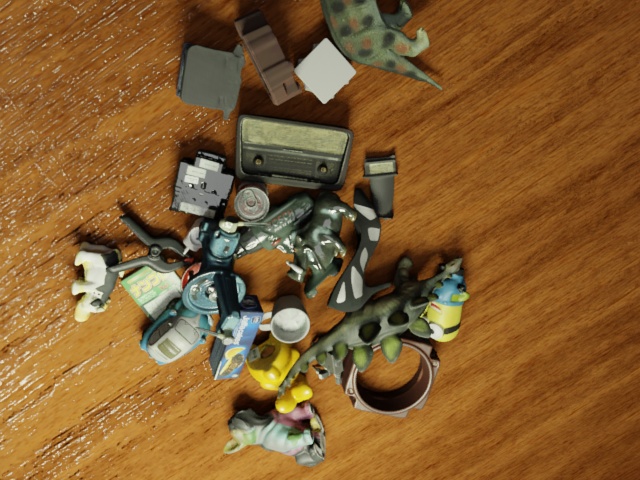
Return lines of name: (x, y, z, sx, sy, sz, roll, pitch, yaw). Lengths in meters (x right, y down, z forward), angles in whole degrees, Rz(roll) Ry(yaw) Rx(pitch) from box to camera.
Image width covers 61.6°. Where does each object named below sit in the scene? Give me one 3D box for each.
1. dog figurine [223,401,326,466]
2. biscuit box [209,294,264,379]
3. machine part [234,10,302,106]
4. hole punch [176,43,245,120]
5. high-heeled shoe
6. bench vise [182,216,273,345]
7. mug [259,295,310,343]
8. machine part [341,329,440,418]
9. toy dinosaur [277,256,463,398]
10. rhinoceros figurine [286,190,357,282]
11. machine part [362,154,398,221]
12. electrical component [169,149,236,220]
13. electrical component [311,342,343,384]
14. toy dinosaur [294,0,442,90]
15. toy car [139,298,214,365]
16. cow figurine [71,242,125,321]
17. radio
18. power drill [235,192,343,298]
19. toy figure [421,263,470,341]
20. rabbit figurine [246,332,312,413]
dog figurine: (-0.109, 0.452, 1.243, 0.219, 0.108, 0.191, -10, 130, 11)
biscuit box: (-0.182, 0.209, 1.154, 0.059, 0.063, 0.202, 5, 124, -29)
machine part: (-0.096, -0.332, 0.982, 0.056, 0.179, 0.179, -28, 107, -1)
hole punch: (-0.214, -0.311, 1.027, 0.116, 0.092, 0.142, 5, 107, -29)
high-heeled shoe: (0.058, 0.021, 1.115, 0.145, 0.086, 0.248, -13, 79, -12)
bench vise: (-0.181, 0.078, 0.998, 0.129, 0.241, 0.223, 18, 123, -34)
mug: (-0.078, 0.166, 1.161, 0.110, 0.107, 0.080, -16, 108, 1)
machine part: (0.160, 0.298, 1.236, 0.201, 0.087, 0.201, 14, 106, -10)
toy dinosaur: (0.105, 0.171, 1.128, 0.471, 0.199, 0.105, -32, 117, 3)
rhinoceros figurine: (-0.002, -0.003, 1.066, 0.112, 0.073, 0.190, 23, 93, -15)
machine part: (0.131, -0.109, 1.138, 0.084, 0.039, 0.138, -11, 106, -11)
electrical component: (-0.234, -0.112, 1.090, 0.115, 0.058, 0.134, 16, 104, -12)
electrical component: (0.014, 0.274, 1.226, 0.045, 0.078, 0.102, -17, 115, -26)
toy dinosaur: (0.075, -0.418, 1.005, 0.192, 0.131, 0.404, -25, 112, 15)
toy car: (-0.310, 0.203, 1.136, 0.161, 0.103, 0.109, -39, 106, 2)
cow figurine: (-0.464, 0.093, 1.125, 0.098, 0.068, 0.167, 7, 107, -14)
radio: (-0.057, -0.175, 1.079, 0.230, 0.073, 0.131, 6, 105, -7)
power drill: (-0.068, 0.025, 1.136, 0.232, 0.086, 0.207, -42, 100, 0)
toy figure: (0.285, 0.143, 1.205, 0.089, 0.082, 0.180, 10, 102, -10)
rabbit figurine: (-0.072, 0.302, 1.194, 0.122, 0.163, 0.173, -34, 125, -7)
